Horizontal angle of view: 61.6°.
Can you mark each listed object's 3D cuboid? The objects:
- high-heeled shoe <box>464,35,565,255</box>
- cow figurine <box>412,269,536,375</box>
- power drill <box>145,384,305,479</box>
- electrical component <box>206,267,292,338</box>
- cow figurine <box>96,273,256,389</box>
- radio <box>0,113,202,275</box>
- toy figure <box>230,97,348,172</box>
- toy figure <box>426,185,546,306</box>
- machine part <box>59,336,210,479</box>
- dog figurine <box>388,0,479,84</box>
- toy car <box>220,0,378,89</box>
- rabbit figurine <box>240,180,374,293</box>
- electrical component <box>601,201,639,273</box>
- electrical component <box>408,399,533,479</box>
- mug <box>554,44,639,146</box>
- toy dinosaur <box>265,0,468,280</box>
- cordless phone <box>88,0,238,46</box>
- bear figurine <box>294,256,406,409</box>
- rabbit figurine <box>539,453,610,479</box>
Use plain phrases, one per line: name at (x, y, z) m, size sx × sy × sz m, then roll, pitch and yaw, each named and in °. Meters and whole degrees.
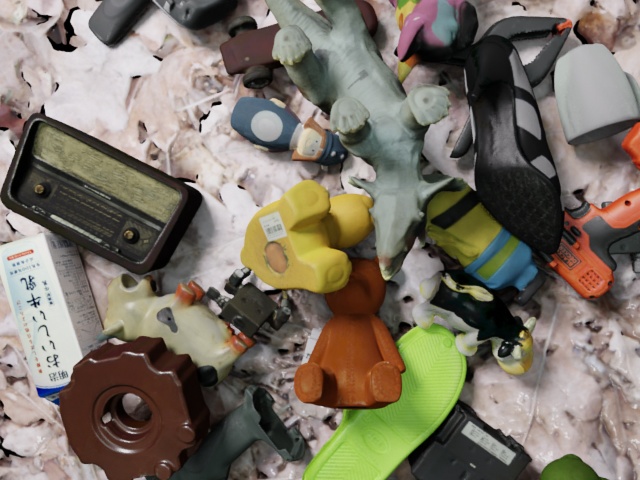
high-heeled shoe at (0.234, -0.114, 0.633) m, size 0.086 × 0.145 × 0.248 m, roll -13°, pitch 117°, yaw 39°
cow figurine at (0.202, 0.097, 0.647) m, size 0.167 × 0.098 × 0.068 m, roll 32°, pitch 58°, yaw -2°
power drill at (-0.122, 0.305, 0.708) m, size 0.207 × 0.086 × 0.232 m, roll -37°, pitch 86°, yaw 13°
electrical component at (-0.087, 0.079, 0.698) m, size 0.102 × 0.078 × 0.045 m, roll 41°, pitch 119°, yaw 7°
cow figurine at (-0.197, 0.116, 0.701) m, size 0.195 × 0.085 × 0.127 m, roll 41°, pitch 89°, yaw 1°
radio at (-0.286, -0.056, 0.703) m, size 0.230 × 0.073 × 0.131 m, roll 27°, pitch 94°, yaw 4°
toy figure at (-0.038, -0.134, 0.691) m, size 0.154 × 0.058 × 0.064 m, roll 23°, pitch 132°, yaw 2°
toy figure at (0.198, -0.001, 0.665) m, size 0.180 × 0.082 × 0.089 m, roll 37°, pitch 83°, yaw 7°
machine part at (-0.222, 0.203, 0.643) m, size 0.179 × 0.056 × 0.179 m, roll 1°, pitch 100°, yaw 8°
dog figurine at (0.098, -0.303, 0.633) m, size 0.192 × 0.108 × 0.219 m, roll 13°, pitch 86°, yaw 7°
toy car at (-0.025, -0.254, 0.685) m, size 0.202 × 0.053 × 0.089 m, roll -18°, pitch 86°, yaw 1°
rabbit figurine at (-0.001, -0.002, 0.654) m, size 0.162 × 0.173 × 0.122 m, roll -30°, pitch 89°, yaw 49°
electrical component at (0.385, -0.004, 0.678) m, size 0.063 × 0.021 × 0.094 m, roll -5°, pitch 92°, yaw 5°
electrical component at (0.181, 0.288, 0.688) m, size 0.115 × 0.058 × 0.134 m, roll 37°, pitch 95°, yaw 4°
mug at (0.339, -0.181, 0.649) m, size 0.110 × 0.081 × 0.107 m, roll -14°, pitch 84°, yaw -9°
toy dinosaur at (0.038, -0.162, 0.598) m, size 0.131 × 0.192 × 0.405 m, roll -27°, pitch 73°, yaw 2°
cordless phone at (-0.213, -0.305, 0.696) m, size 0.184 × 0.089 × 0.146 m, roll -43°, pitch 89°, yaw 16°
bear figurine at (0.041, 0.097, 0.635) m, size 0.120 × 0.131 × 0.196 m, roll 0°, pitch 70°, yaw 10°
rabbit figurine at (0.289, 0.321, 0.626) m, size 0.121 × 0.159 × 0.170 m, roll 37°, pitch 131°, yaw 40°
